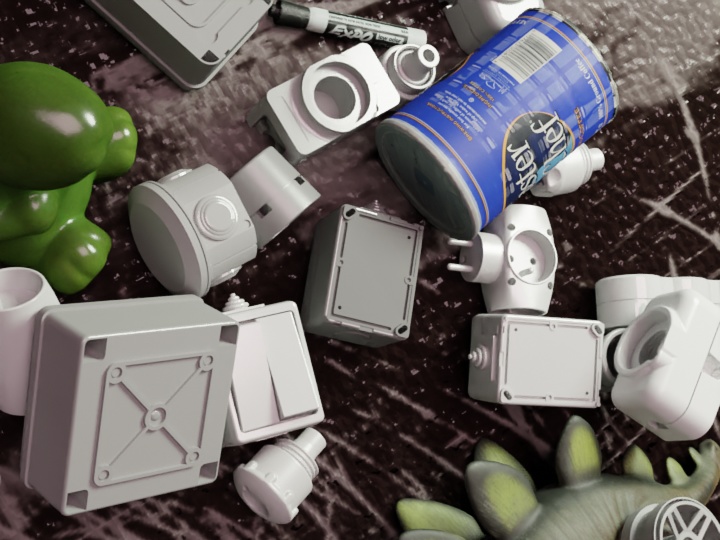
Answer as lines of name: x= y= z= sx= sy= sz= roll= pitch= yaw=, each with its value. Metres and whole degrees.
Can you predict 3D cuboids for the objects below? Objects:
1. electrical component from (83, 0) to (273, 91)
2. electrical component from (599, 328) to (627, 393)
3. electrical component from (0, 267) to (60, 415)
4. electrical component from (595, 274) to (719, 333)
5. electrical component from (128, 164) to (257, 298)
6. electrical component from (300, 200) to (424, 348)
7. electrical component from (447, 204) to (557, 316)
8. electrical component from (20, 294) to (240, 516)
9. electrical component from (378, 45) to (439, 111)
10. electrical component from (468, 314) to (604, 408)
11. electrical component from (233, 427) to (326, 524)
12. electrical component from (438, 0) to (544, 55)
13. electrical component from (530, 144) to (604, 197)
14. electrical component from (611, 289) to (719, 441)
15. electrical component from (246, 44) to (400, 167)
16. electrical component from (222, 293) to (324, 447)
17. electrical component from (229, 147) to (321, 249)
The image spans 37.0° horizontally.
electrical component: x=-0.126 y=-0.185 z=0.717 sx=0.113 sy=0.057 sz=0.078 roll=42 pitch=67 yaw=-11
electrical component: x=0.182 y=0.069 z=0.801 sx=0.045 sy=0.055 sz=0.045 roll=5 pitch=77 yaw=-22
electrical component: x=-0.215 y=0.039 z=0.631 sx=0.079 sy=0.077 sz=0.043 roll=10 pitch=36 yaw=16
electrical component: x=0.248 y=0.046 z=0.836 sx=0.138 sy=0.052 sz=0.073 roll=3 pitch=78 yaw=-23
electrical component: x=-0.107 y=-0.024 z=0.681 sx=0.051 sy=0.080 sz=0.080 roll=-30 pitch=92 yaw=-31
electrical component: x=0.000 y=0.000 z=0.732 sx=0.062 sy=0.061 sz=0.096 roll=15 pitch=74 yaw=-20
electrical component: x=0.099 y=-0.008 z=0.787 sx=0.079 sy=0.044 sz=0.077 roll=6 pitch=77 yaw=-22
electrical component: x=-0.133 y=0.075 z=0.625 sx=0.109 sy=0.056 sz=0.108 roll=-4 pitch=110 yaw=-44
electrical component: x=0.034 y=-0.142 z=0.775 sx=0.043 sy=0.062 sz=0.043 roll=7 pitch=74 yaw=-26
electrical component: x=0.118 y=0.064 z=0.770 sx=0.096 sy=0.061 sz=0.061 roll=5 pitch=86 yaw=-19
electrical component: x=-0.048 y=0.129 z=0.696 sx=0.048 sy=0.048 sz=0.062 roll=50 pitch=58 yaw=-7
electrical component: x=0.096 y=-0.220 z=0.820 sx=0.054 sy=0.059 sz=0.095 roll=-25 pitch=90 yaw=-26
electrical component: x=0.159 y=-0.081 z=0.828 sx=0.062 sy=0.043 sz=0.043 roll=-12 pitch=85 yaw=-26
electrical component: x=0.220 y=0.064 z=0.756 sx=0.059 sy=0.054 sz=0.095 roll=34 pitch=68 yaw=-15
electrical component: x=-0.024 y=-0.114 z=0.748 sx=0.089 sy=0.056 sz=0.050 roll=-32 pitch=93 yaw=-26
electrical component: x=-0.068 y=0.060 z=0.691 sx=0.062 sy=0.061 sz=0.096 roll=-12 pitch=84 yaw=-25
electrical component: x=-0.062 y=-0.049 z=0.720 sx=0.055 sy=0.055 sz=0.047 roll=-43 pitch=94 yaw=-25
